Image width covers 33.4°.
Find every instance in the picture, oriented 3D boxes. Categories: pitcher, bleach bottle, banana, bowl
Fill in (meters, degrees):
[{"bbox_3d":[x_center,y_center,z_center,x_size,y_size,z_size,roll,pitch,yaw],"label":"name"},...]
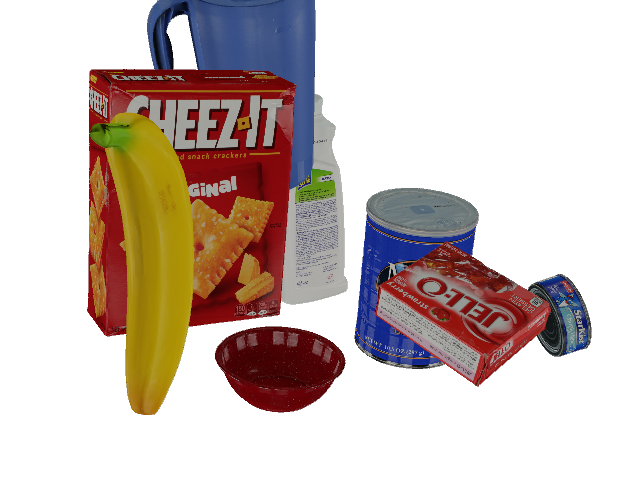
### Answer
[{"bbox_3d":[-0.076,-0.168,1.104,0.149,0.243,0.144,13,42,19],"label":"pitcher"},{"bbox_3d":[-0.012,-0.052,1.281,0.102,0.251,0.068,-13,28,-33],"label":"bleach bottle"},{"bbox_3d":[-0.095,0.005,0.577,0.037,0.198,0.069,17,41,23],"label":"banana"},{"bbox_3d":[-0.051,0.167,1.329,0.162,0.055,0.162,3,22,-2],"label":"bowl"}]

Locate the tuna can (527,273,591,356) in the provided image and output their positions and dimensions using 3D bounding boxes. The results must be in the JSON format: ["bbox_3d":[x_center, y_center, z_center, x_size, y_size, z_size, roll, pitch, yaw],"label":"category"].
[{"bbox_3d":[0.257,0.082,1.158,0.033,0.086,0.086,-17,3,-11],"label":"tuna can"}]

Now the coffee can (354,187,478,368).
[{"bbox_3d":[0.088,0.034,0.999,0.103,0.140,0.103,3,24,-2],"label":"coffee can"}]

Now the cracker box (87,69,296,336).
[{"bbox_3d":[-0.111,-0.034,0.908,0.164,0.214,0.072,-4,20,-26],"label":"cracker box"}]

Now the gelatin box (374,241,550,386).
[{"bbox_3d":[0.092,0.045,0.695,0.089,0.030,0.073,33,45,30],"label":"gelatin box"}]
